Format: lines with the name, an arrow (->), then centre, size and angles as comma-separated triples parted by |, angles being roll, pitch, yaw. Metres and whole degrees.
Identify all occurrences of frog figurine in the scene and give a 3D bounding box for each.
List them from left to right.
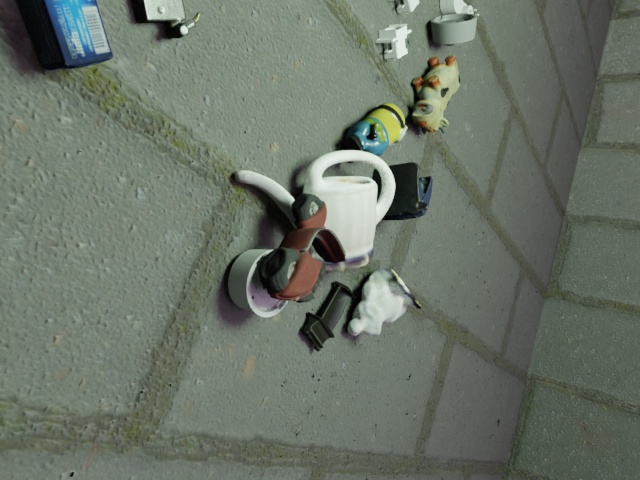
frog figurine -> 0.123, 0.145, 1.132 | 0.159, 0.125, 0.135 | -36, 145, 3

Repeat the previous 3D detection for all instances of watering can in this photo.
watering can -> 0.003, -0.047, 0.924 | 0.349, 0.105, 0.222 | -10, 109, -36
